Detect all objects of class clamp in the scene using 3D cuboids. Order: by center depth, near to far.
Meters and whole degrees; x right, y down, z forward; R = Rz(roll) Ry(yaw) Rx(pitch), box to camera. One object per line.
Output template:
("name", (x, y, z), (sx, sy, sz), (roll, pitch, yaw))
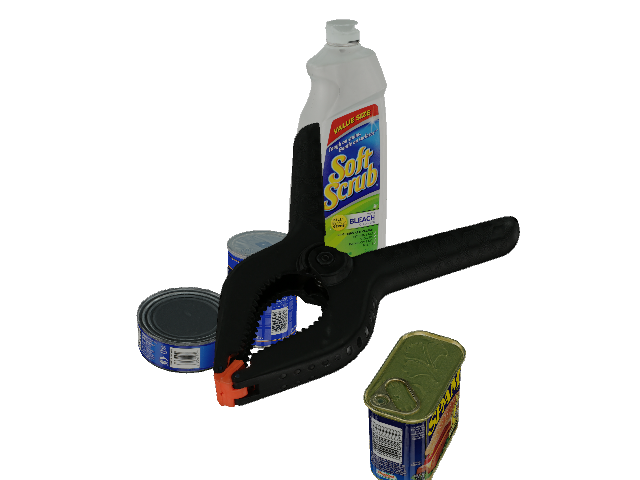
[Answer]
("clamp", (-0.002, 0.014, 0.651), (0.165, 0.036, 0.209), (34, 59, 27))

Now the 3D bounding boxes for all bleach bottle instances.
("bleach bottle", (0.014, -0.081, 1.015), (0.102, 0.251, 0.068), (-10, 24, -20))

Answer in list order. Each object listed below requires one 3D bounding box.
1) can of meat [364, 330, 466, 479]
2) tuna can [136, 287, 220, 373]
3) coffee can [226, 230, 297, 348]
("can of meat", (0.077, 0.138, 0.863), (0.057, 0.084, 0.102), (15, 39, 23))
("tuna can", (-0.116, 0.078, 0.929), (0.086, 0.034, 0.086), (4, 31, -2))
("coffee can", (-0.082, 0.068, 1.523), (0.103, 0.140, 0.103), (2, 22, -1))
